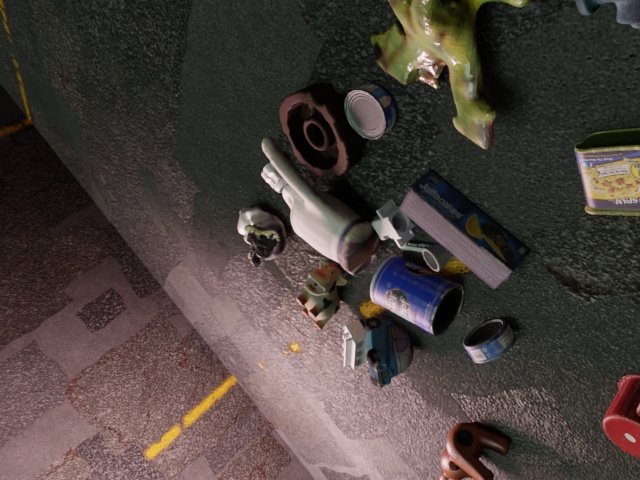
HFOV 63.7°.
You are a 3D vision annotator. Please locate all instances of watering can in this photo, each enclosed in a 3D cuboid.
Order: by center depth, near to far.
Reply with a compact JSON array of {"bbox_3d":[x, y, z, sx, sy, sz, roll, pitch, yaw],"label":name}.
[{"bbox_3d":[0.003,-0.051,1.004,0.227,0.105,0.341,35,166,29],"label":"watering can"}]

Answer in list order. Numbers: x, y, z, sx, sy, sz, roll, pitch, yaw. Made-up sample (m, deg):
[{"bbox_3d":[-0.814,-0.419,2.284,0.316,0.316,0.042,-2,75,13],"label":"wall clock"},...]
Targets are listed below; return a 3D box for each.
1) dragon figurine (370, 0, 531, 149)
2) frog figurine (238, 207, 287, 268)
[{"bbox_3d":[0.107,-0.294,0.653,0.414,0.123,0.238,56,160,13],"label":"dragon figurine"},{"bbox_3d":[-0.148,-0.026,1.317,0.135,0.122,0.163,60,-173,-29],"label":"frog figurine"}]
